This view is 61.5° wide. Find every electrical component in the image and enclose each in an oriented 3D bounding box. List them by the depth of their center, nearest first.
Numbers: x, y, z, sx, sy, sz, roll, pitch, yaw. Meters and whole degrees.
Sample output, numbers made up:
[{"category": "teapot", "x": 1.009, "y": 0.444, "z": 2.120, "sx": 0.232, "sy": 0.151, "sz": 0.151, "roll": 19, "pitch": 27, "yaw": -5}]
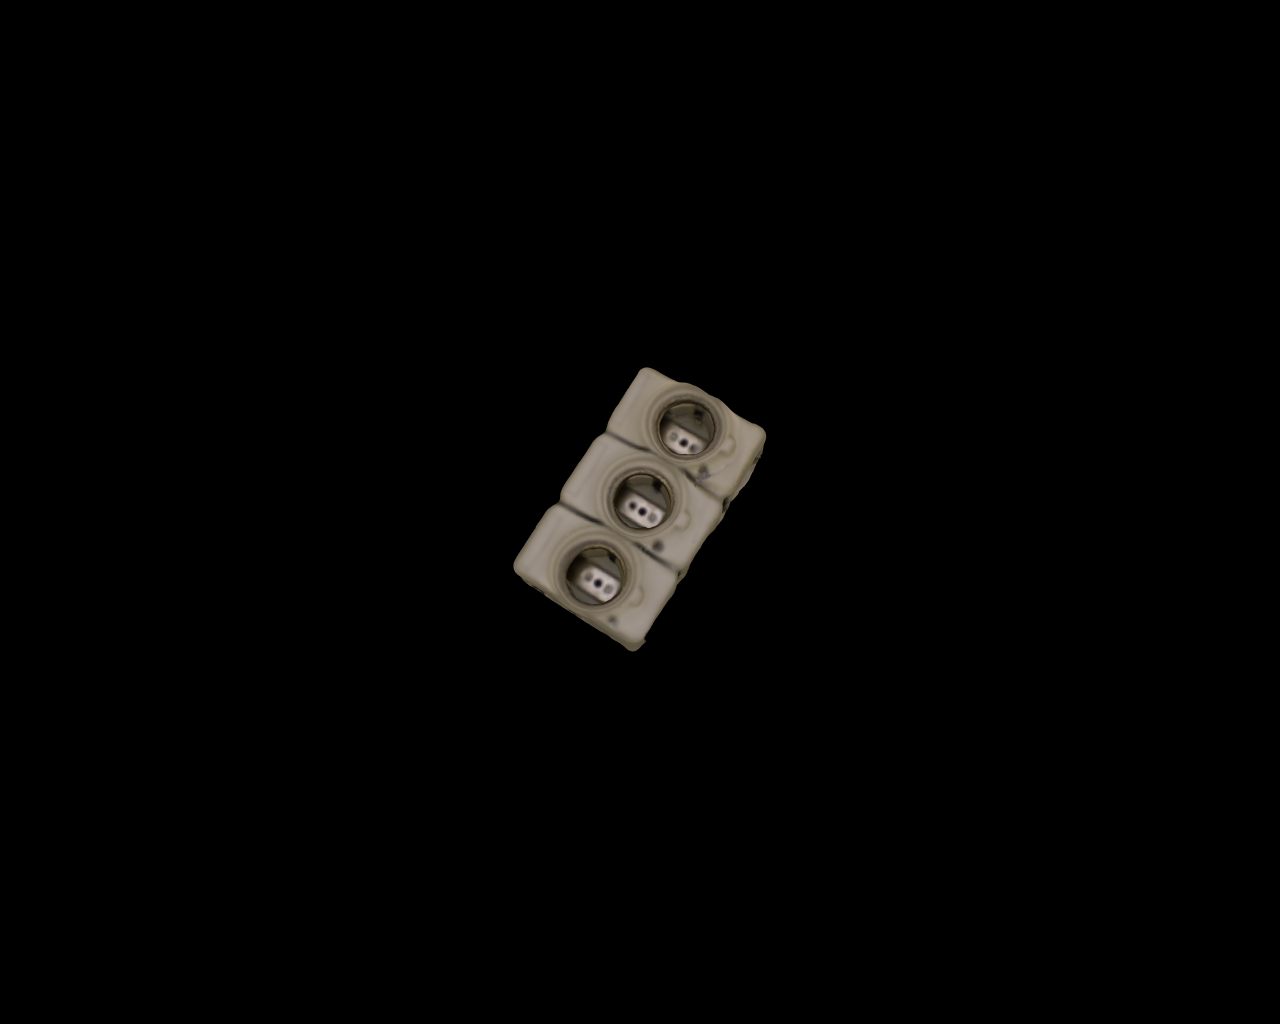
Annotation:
[{"category": "electrical component", "x": 0.001, "y": -0.003, "z": 0.650, "sx": 0.089, "sy": 0.150, "sz": 0.061, "roll": 31, "pitch": -11, "yaw": 7}]
